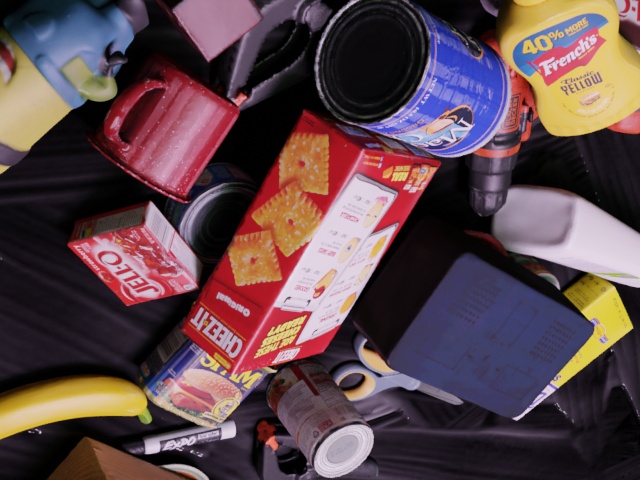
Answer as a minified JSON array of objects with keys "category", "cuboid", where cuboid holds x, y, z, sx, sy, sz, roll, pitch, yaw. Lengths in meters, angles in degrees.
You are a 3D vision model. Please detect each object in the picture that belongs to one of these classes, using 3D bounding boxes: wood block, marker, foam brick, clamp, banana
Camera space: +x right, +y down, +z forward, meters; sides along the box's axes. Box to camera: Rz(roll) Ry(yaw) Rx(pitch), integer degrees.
[{"category":"wood block","cuboid":[-0.156,0.273,0.991,0.090,0.091,0.205,-48,132,6]},{"category":"marker","cuboid":[-0.139,0.191,1.021,0.120,0.020,0.020,-7,125,-28]},{"category":"foam brick","cuboid":[-0.086,-0.173,0.756,0.051,0.078,0.053,-38,132,-2]},{"category":"clamp","cuboid":[-0.023,0.248,1.123,0.120,0.039,0.171,-50,128,0]},{"category":"clamp","cuboid":[-0.012,-0.189,0.814,0.210,0.036,0.164,-43,142,4]},{"category":"banana","cuboid":[-0.230,0.149,0.922,0.197,0.037,0.070,-2,120,-31]}]

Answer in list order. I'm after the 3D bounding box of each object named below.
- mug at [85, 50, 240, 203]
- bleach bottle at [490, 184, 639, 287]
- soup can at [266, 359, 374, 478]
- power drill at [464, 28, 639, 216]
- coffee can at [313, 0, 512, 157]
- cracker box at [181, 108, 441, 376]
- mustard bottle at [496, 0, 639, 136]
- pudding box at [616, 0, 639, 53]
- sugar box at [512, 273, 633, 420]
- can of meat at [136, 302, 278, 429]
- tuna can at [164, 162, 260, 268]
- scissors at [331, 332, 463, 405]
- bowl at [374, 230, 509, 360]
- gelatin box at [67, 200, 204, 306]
[{"category":"mug","cuboid":[-0.118,-0.088,0.783,0.081,0.093,0.117,-55,158,6]},{"category":"bleach bottle","cuboid":[0.287,0.007,1.116,0.250,0.103,0.068,19,83,-47]},{"category":"soup can","cuboid":[0.000,0.172,1.038,0.068,0.102,0.068,-17,129,-22]},{"category":"power drill","cuboid":[0.219,-0.119,0.998,0.187,0.057,0.184,-16,128,-22]},{"category":"coffee can","cuboid":[0.076,-0.128,0.848,0.140,0.103,0.103,11,116,-55]},{"category":"cracker box","cuboid":[-0.006,0.001,0.899,0.214,0.072,0.164,-59,157,16]},{"category":"mustard bottle","cuboid":[0.197,-0.164,0.864,0.096,0.058,0.191,-20,140,23]},{"category":"pudding box","cuboid":[0.268,-0.206,0.937,0.113,0.039,0.090,16,75,-21]},{"category":"sugar box","cuboid":[0.264,0.120,1.206,0.176,0.048,0.093,-41,134,-2]},{"category":"can of meat","cuboid":[-0.104,0.116,0.966,0.084,0.057,0.102,-46,133,9]},{"category":"tuna can","cuboid":[-0.085,-0.020,0.895,0.086,0.034,0.086,-16,128,-22]},{"category":"scissors","cuboid":[0.078,0.159,1.138,0.096,0.016,0.201,-40,133,1]},{"category":"bowl","cuboid":[0.106,0.048,1.048,0.161,0.055,0.162,-16,128,-22]},{"category":"gelatin box","cuboid":[-0.146,0.013,0.859,0.073,0.030,0.089,-13,137,22]}]
